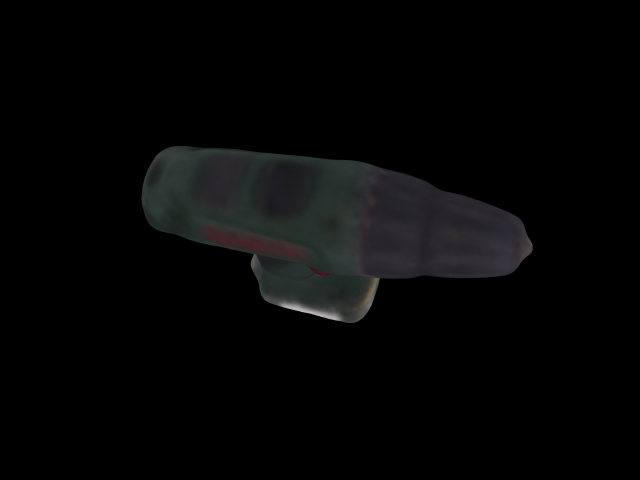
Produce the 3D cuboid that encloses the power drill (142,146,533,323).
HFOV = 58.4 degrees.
[{"bbox_3d":[0.004,0.001,0.400,0.229,0.208,0.076,12,74,4],"label":"power drill"}]
